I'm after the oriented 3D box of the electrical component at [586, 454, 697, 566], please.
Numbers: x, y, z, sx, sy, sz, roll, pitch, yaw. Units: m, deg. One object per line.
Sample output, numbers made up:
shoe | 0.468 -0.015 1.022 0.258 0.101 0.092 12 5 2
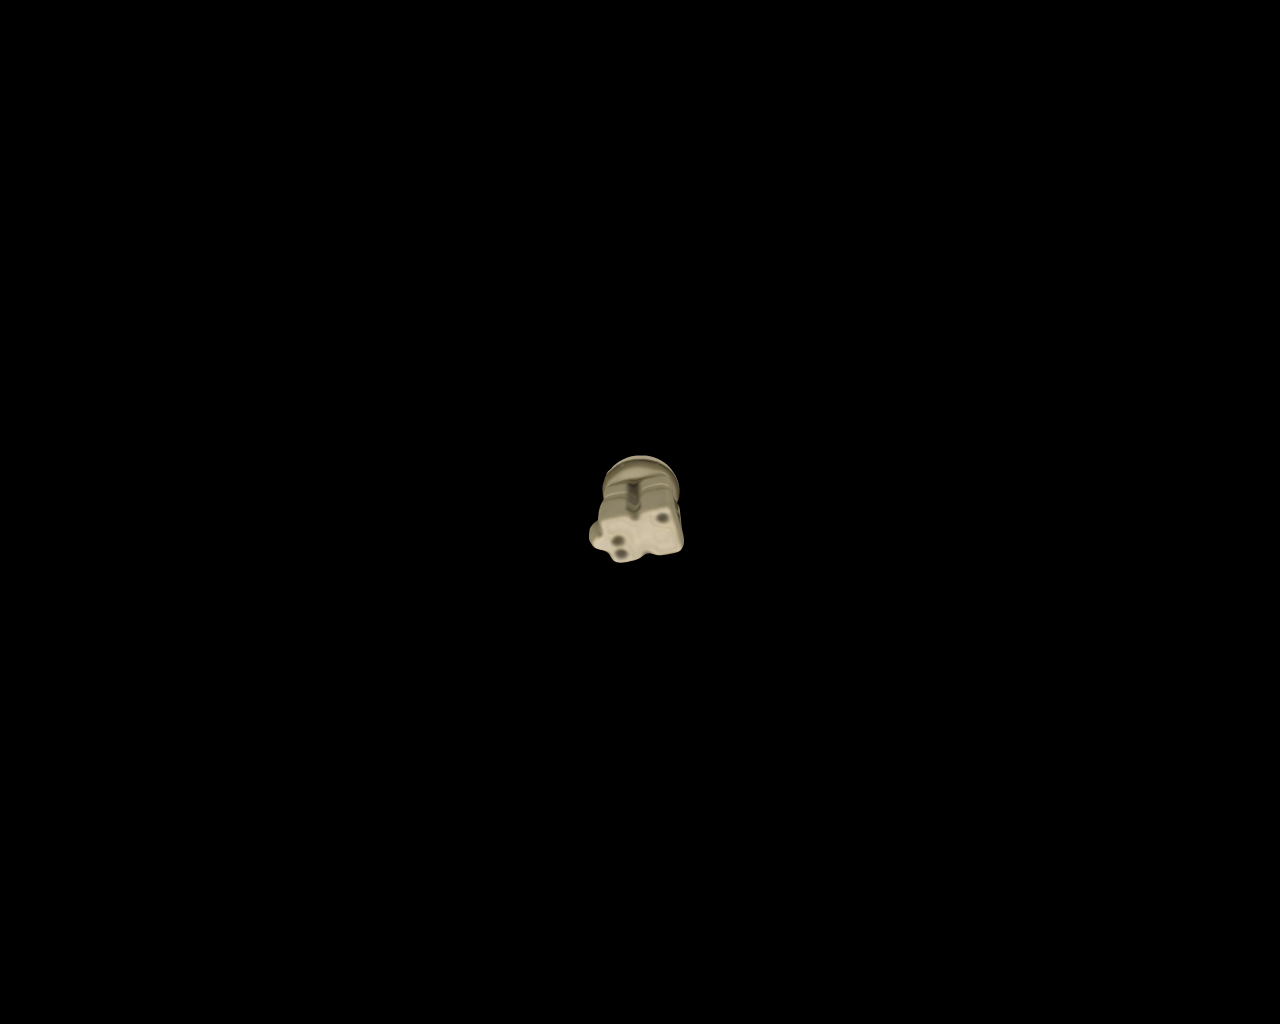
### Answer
electrical component | 0.001 -0.003 0.650 0.066 0.048 0.055 -10 36 8
